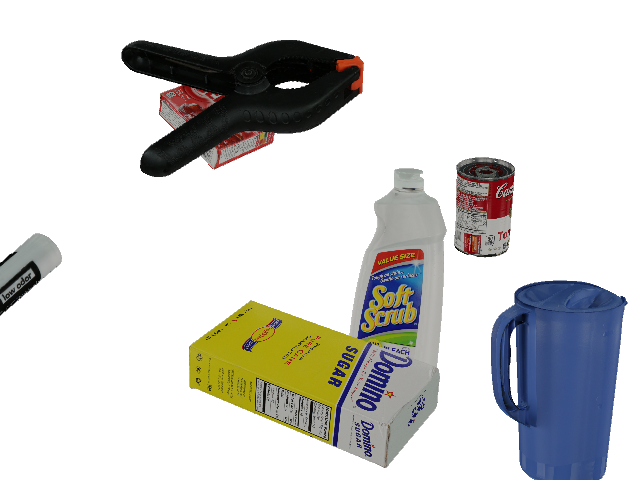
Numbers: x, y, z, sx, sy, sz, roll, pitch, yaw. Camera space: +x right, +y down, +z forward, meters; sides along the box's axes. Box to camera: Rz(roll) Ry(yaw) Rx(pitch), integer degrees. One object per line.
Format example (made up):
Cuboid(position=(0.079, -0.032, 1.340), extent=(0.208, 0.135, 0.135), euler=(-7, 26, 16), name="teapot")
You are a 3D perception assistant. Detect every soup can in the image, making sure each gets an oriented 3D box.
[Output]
Cuboid(position=(0.193, -0.039, 1.266), extent=(0.068, 0.102, 0.068), euler=(-1, 25, 0), name="soup can")

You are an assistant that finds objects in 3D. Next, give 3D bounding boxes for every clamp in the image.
Cuboid(position=(-0.058, -0.111, 0.750), extent=(0.171, 0.120, 0.039), euler=(-16, -29, -15), name="clamp")

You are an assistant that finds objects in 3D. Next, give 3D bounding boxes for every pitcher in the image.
Cuboid(position=(0.296, 0.179, 1.328), extent=(0.149, 0.243, 0.144), euler=(4, 15, 20), name="pitcher")

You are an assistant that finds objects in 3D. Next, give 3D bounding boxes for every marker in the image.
Cuboid(position=(-0.162, 0.038, 0.475), extent=(0.020, 0.020, 0.121), euler=(0, 35, 39), name="marker")

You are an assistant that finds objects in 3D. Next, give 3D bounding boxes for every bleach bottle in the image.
Cuboid(position=(0.078, 0.049, 1.117), extent=(0.103, 0.251, 0.068), euler=(8, 16, 22), name="bleach bottle")

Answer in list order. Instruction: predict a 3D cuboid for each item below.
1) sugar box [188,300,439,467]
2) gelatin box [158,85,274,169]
Cuboid(position=(-0.005, 0.106, 0.827), extent=(0.176, 0.048, 0.093), euler=(15, 29, 25), name="sugar box")
Cuboid(position=(-0.096, -0.115, 0.998), extent=(0.073, 0.030, 0.089), euler=(-28, 62, -35), name="gelatin box")
